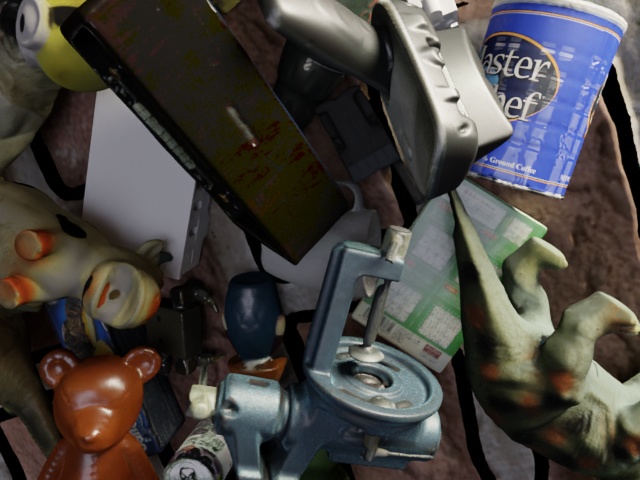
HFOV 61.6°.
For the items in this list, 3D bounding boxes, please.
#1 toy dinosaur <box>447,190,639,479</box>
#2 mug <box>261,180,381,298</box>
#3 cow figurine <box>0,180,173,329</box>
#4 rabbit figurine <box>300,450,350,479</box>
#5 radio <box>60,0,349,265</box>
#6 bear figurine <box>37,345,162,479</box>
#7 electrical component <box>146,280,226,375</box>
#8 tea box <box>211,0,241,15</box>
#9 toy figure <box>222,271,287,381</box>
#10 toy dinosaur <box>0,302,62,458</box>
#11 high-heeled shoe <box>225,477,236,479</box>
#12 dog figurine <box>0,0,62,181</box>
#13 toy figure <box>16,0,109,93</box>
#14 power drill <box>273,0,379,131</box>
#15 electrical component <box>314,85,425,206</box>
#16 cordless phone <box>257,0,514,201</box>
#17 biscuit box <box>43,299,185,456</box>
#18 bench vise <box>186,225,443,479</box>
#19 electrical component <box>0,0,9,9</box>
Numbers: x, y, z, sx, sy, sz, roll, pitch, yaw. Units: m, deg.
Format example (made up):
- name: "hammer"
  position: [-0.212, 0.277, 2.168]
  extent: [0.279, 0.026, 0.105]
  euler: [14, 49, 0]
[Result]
- name: "toy dinosaur"
  position: [0.216, 0.136, 0.481]
  extent: [0.405, 0.131, 0.192]
  euler: [39, 103, 3]
- name: "mug"
  position: [-0.001, -0.002, 0.506]
  extent: [0.107, 0.081, 0.109]
  euler: [2, 108, 15]
- name: "cow figurine"
  position: [-0.220, 0.015, 0.469]
  extent: [0.195, 0.127, 0.085]
  euler: [29, 102, 17]
- name: "rabbit figurine"
  position: [-0.003, 0.245, 0.530]
  extent: [0.121, 0.170, 0.158]
  euler: [-6, 141, 12]
- name: "radio"
  position: [-0.085, -0.091, 0.412]
  extent: [0.073, 0.131, 0.229]
  euler: [-45, 125, -13]
- name: "bear figurine"
  position: [-0.204, 0.203, 0.492]
  extent: [0.120, 0.132, 0.195]
  euler: [5, 109, -17]
- name: "electrical component"
  position: [-0.143, 0.094, 0.567]
  extent: [0.078, 0.045, 0.102]
  euler: [0, 99, 38]
- name: "tea box"
  position: [-0.061, -0.293, 0.464]
  extent: [0.169, 0.068, 0.098]
  euler: [-39, 93, 15]
- name: "toy figure"
  position: [-0.064, 0.111, 0.548]
  extent: [0.064, 0.058, 0.154]
  euler: [14, 111, 45]
- name: "toy dinosaur"
  position: [-0.354, 0.090, 0.542]
  extent: [0.198, 0.105, 0.471]
  euler: [-33, 90, 43]
- name: "high-heeled shoe"
  position: [-0.140, 0.368, 0.621]
  extent: [0.145, 0.086, 0.248]
  euler: [1, 123, -22]
- name: "dog figurine"
  position: [-0.320, -0.158, 0.531]
  extent: [0.173, 0.121, 0.190]
  euler: [21, 75, 27]
- name: "toy figure"
  position: [-0.193, -0.214, 0.452]
  extent: [0.089, 0.082, 0.180]
  euler: [10, 74, -2]
- name: "power drill"
  position: [-0.038, -0.202, 0.422]
  extent: [0.207, 0.086, 0.232]
  euler: [24, 116, -34]
- name: "electrical component"
  position: [0.046, -0.077, 0.488]
  extent: [0.048, 0.075, 0.119]
  euler: [-28, 98, 11]
- name: "cordless phone"
  position: [0.041, -0.113, 0.378]
  extent: [0.089, 0.184, 0.146]
  euler: [-33, 62, 37]
- name: "biscuit box"
  position: [-0.217, 0.132, 0.573]
  extent: [0.059, 0.063, 0.202]
  euler: [-19, 97, 14]
- name: "bench vise"
  position: [0.010, 0.098, 0.445]
  extent: [0.224, 0.129, 0.240]
  euler: [15, 106, -1]
- name: "electrical component"
  position: [-0.297, -0.258, 0.530]
  extent: [0.063, 0.021, 0.094]
  euler: [-1, 100, 8]
